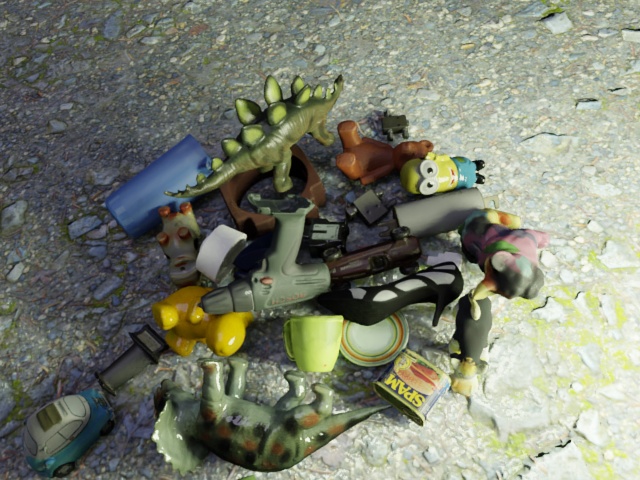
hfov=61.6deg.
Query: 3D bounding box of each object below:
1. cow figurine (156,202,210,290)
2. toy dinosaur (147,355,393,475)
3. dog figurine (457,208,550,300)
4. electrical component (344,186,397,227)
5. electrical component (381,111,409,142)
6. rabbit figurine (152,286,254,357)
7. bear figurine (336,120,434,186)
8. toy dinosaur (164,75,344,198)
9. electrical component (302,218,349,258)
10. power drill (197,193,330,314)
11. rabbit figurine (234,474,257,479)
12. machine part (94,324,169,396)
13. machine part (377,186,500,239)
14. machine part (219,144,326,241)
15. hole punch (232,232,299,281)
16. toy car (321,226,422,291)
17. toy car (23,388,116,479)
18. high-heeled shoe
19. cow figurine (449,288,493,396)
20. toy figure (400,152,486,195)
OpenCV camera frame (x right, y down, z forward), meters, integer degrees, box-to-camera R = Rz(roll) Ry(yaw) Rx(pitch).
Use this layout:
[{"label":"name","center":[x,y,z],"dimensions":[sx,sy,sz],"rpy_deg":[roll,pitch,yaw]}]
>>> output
[{"label":"cow figurine","center":[-0.279,0.025,1.092],"dimensions":[0.085,0.127,0.195],"rpy_deg":[-17,40,-2]},{"label":"toy dinosaur","center":[-0.101,0.299,0.862],"dimensions":[0.405,0.131,0.192],"rpy_deg":[14,88,8]},{"label":"dog figurine","center":[0.294,0.027,0.907],"dimensions":[0.192,0.108,0.219],"rpy_deg":[33,28,27]},{"label":"electrical component","center":[0.099,-0.071,1.120],"dimensions":[0.102,0.045,0.078],"rpy_deg":[-43,87,-15]},{"label":"electrical component","center":[0.176,-0.268,1.250],"dimensions":[0.063,0.021,0.094],"rpy_deg":[-7,54,6]},{"label":"rabbit figurine","center":[-0.193,0.155,0.977],"dimensions":[0.162,0.121,0.173],"rpy_deg":[-27,31,-35]},{"label":"bear figurine","center":[0.141,-0.179,1.135],"dimensions":[0.196,0.131,0.120],"rpy_deg":[0,68,17]},{"label":"toy dinosaur","center":[-0.100,-0.198,1.047],"dimensions":[0.105,0.198,0.471],"rpy_deg":[29,64,30]},{"label":"electrical component","center":[-0.002,-0.003,1.087],"dimensions":[0.119,0.047,0.075],"rpy_deg":[-3,55,10]},{"label":"power drill","center":[-0.091,0.028,0.914],"dimensions":[0.232,0.207,0.086],"rpy_deg":[-2,18,-19]},{"label":"rabbit figurine","center":[-0.149,0.448,0.770],"dimensions":[0.159,0.121,0.170],"rpy_deg":[-21,69,1]},{"label":"machine part","center":[-0.354,0.223,1.006],"dimensions":[0.084,0.039,0.139],"rpy_deg":[34,60,19]},{"label":"machine part","center":[0.232,-0.050,1.055],"dimensions":[0.243,0.079,0.079],"rpy_deg":[-14,55,3]},{"label":"machine part","center":[-0.103,-0.101,1.152],"dimensions":[0.201,0.087,0.202],"rpy_deg":[-26,57,-7]},{"label":"hole punch","center":[-0.100,0.028,1.032],"dimensions":[0.116,0.092,0.142],"rpy_deg":[8,26,12]},{"label":"toy car","center":[0.094,0.041,1.010],"dimensions":[0.202,0.089,0.053],"rpy_deg":[-16,23,-2]},{"label":"toy car","center":[-0.441,0.322,0.919],"dimensions":[0.162,0.102,0.109],"rpy_deg":[-39,59,-13]},{"label":"high-heeled shoe","center":[0.128,0.080,0.965],"dimensions":[0.249,0.086,0.145],"rpy_deg":[9,50,17]},{"label":"cow figurine","center":[0.252,0.168,0.890],"dimensions":[0.068,0.098,0.167],"rpy_deg":[7,64,11]},{"label":"toy figure","center":[0.247,-0.128,1.086],"dimensions":[0.180,0.089,0.082],"rpy_deg":[-9,79,-28]}]
